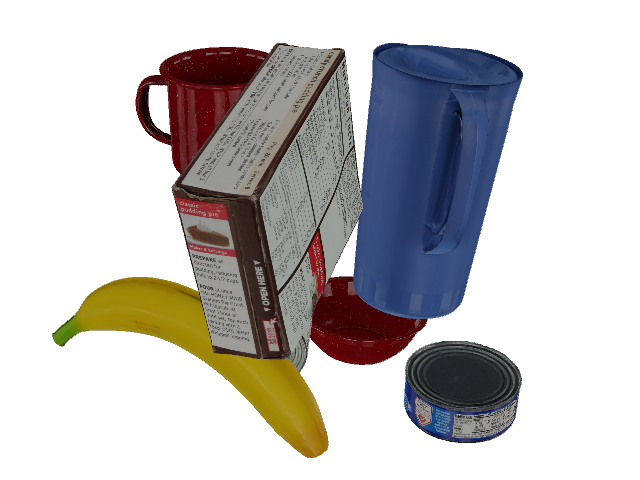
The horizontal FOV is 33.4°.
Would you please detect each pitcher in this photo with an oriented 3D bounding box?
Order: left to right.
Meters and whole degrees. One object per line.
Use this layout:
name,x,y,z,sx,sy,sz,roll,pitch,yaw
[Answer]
pitcher,0.100,-0.050,0.976,0.145,0.243,0.149,21,28,28

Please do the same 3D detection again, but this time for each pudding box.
pudding box,-0.017,-0.018,0.458,0.039,0.090,0.113,5,41,18

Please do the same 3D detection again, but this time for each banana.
banana,-0.076,0.070,0.687,0.198,0.070,0.037,23,21,13

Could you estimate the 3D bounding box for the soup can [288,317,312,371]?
soup can,-0.043,0.085,1.024,0.068,0.068,0.102,0,20,3

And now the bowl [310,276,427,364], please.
bowl,0.046,0.102,1.279,0.162,0.055,0.162,4,25,-2

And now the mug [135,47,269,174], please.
mug,-0.086,-0.096,0.814,0.117,0.081,0.093,6,28,10

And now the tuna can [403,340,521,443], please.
tuna can,0.105,0.112,0.796,0.086,0.034,0.086,1,29,-1
